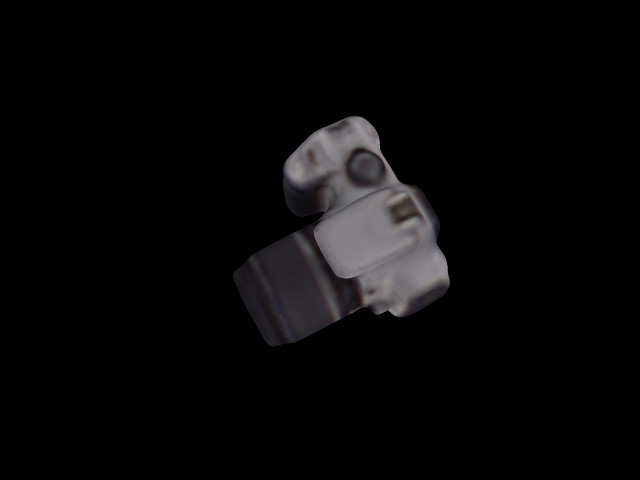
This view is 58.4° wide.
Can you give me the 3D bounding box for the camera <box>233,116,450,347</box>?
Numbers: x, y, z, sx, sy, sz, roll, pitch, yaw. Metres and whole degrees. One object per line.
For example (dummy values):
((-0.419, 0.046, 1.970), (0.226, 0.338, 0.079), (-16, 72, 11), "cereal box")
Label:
((0.004, 0.001, 0.400), (0.137, 0.101, 0.143), (-27, 76, -7), "camera")
